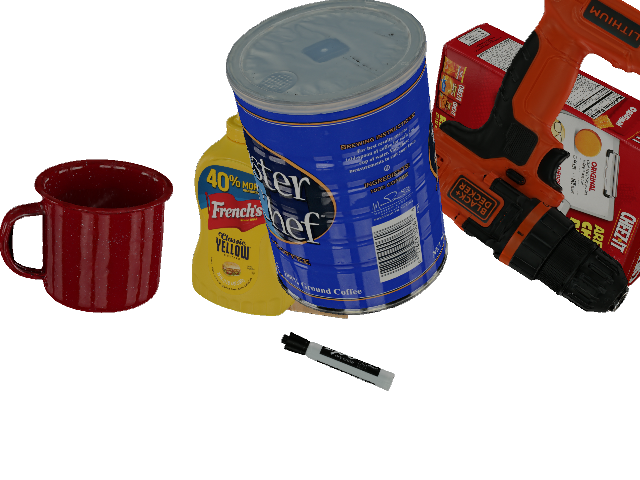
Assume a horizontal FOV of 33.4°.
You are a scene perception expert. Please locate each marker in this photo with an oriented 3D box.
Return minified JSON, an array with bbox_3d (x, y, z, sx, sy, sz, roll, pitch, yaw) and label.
[{"bbox_3d":[0.017,0.123,1.093,0.121,0.020,0.020,22,2,6],"label":"marker"}]

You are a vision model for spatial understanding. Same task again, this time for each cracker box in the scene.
[{"bbox_3d":[0.195,-0.069,0.924,0.214,0.164,0.072,34,50,28],"label":"cracker box"}]

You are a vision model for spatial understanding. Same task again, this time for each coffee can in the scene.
[{"bbox_3d":[0.013,-0.045,0.582,0.103,0.140,0.103,-7,39,6],"label":"coffee can"}]

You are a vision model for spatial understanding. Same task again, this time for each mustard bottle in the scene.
[{"bbox_3d":[-0.063,-0.033,0.924,0.096,0.192,0.058,16,29,22],"label":"mustard bottle"}]

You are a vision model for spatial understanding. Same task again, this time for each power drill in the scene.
[{"bbox_3d":[0.167,-0.068,0.719,0.184,0.188,0.057,37,12,14],"label":"power drill"}]

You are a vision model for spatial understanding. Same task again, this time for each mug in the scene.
[{"bbox_3d":[-0.162,-0.001,0.738,0.117,0.081,0.093,-6,27,-27],"label":"mug"}]

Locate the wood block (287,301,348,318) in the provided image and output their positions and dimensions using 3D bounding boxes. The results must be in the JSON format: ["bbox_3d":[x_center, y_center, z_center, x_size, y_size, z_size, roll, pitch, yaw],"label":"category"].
[{"bbox_3d":[0.007,-0.016,1.374,0.090,0.206,0.090,8,25,3],"label":"wood block"}]
